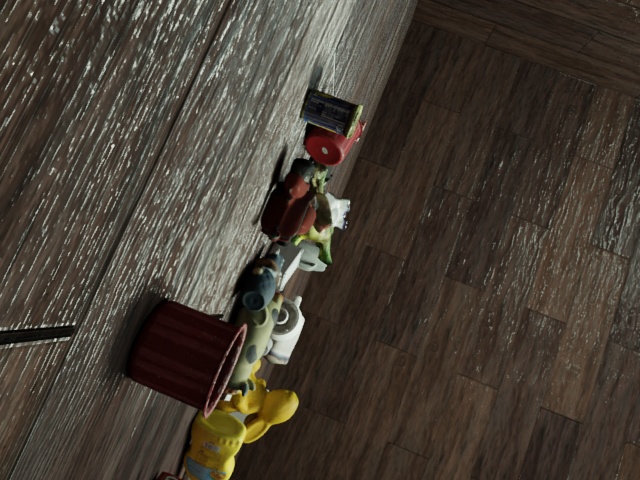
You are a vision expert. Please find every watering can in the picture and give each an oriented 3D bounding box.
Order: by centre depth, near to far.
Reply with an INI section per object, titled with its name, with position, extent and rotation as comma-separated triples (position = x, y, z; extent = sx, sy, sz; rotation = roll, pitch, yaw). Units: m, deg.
[watering can]
position = -0.112, 0.273, 1.589
extent = 0.344, 0.104, 0.226
rotation = 98, 14, -79

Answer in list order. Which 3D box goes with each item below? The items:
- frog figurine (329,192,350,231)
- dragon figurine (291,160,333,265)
[frog figurine]
position = 0.005, -0.079, 1.576
extent = 0.160, 0.124, 0.134
rotation = -13, 144, -41
[dragon figurine]
position = -0.006, -0.087, 1.193
extent = 0.417, 0.122, 0.239
rotation = -97, -162, -68
